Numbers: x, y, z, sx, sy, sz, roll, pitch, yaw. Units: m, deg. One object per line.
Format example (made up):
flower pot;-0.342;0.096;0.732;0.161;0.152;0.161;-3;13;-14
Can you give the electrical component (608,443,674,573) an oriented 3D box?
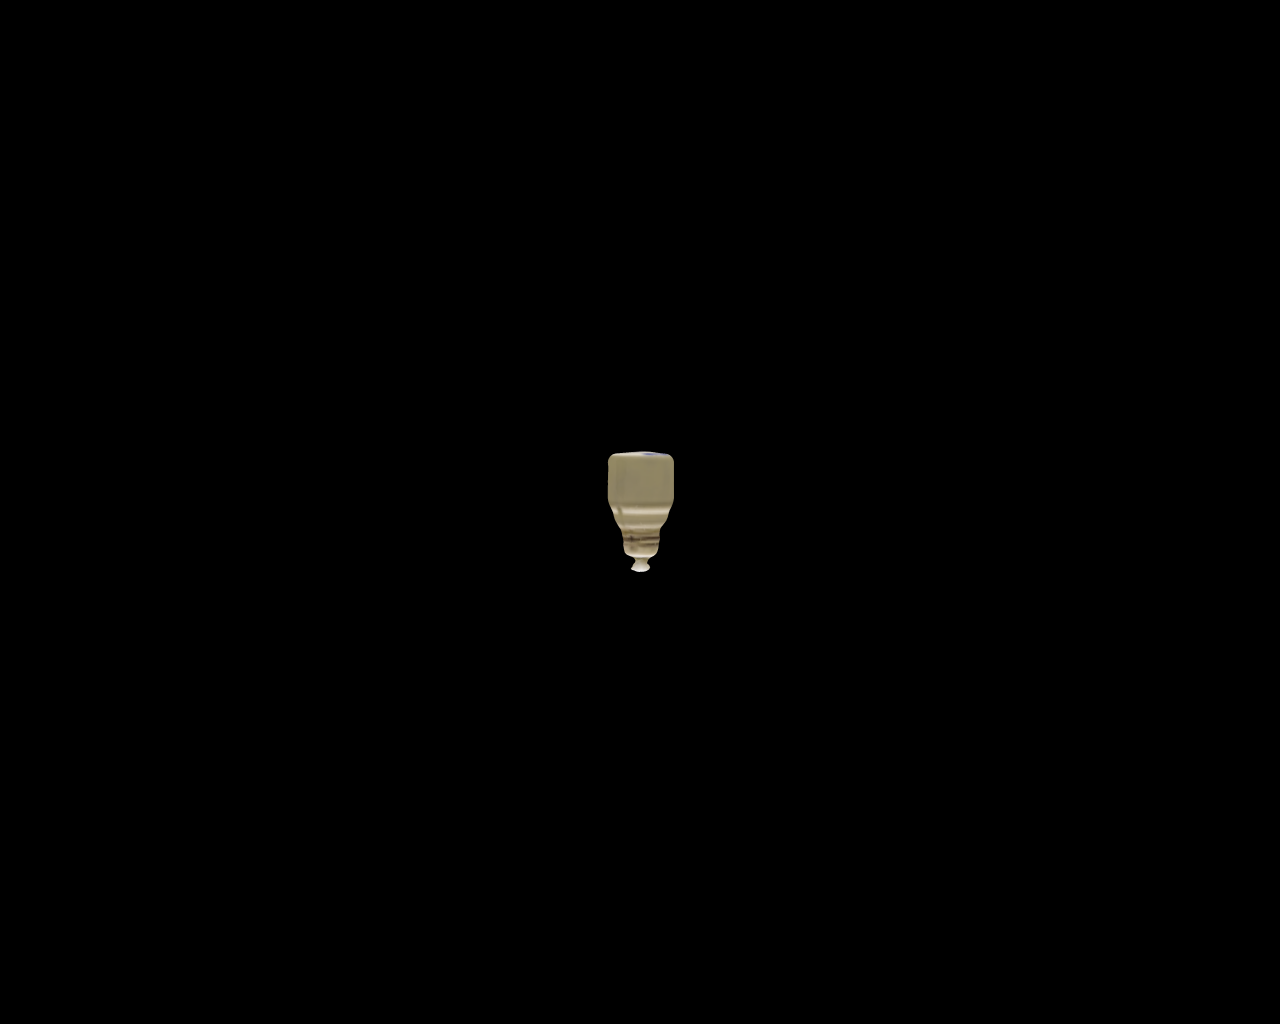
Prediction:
electrical component;0.001;-0.003;0.650;0.040;0.078;0.040;0;2;0
